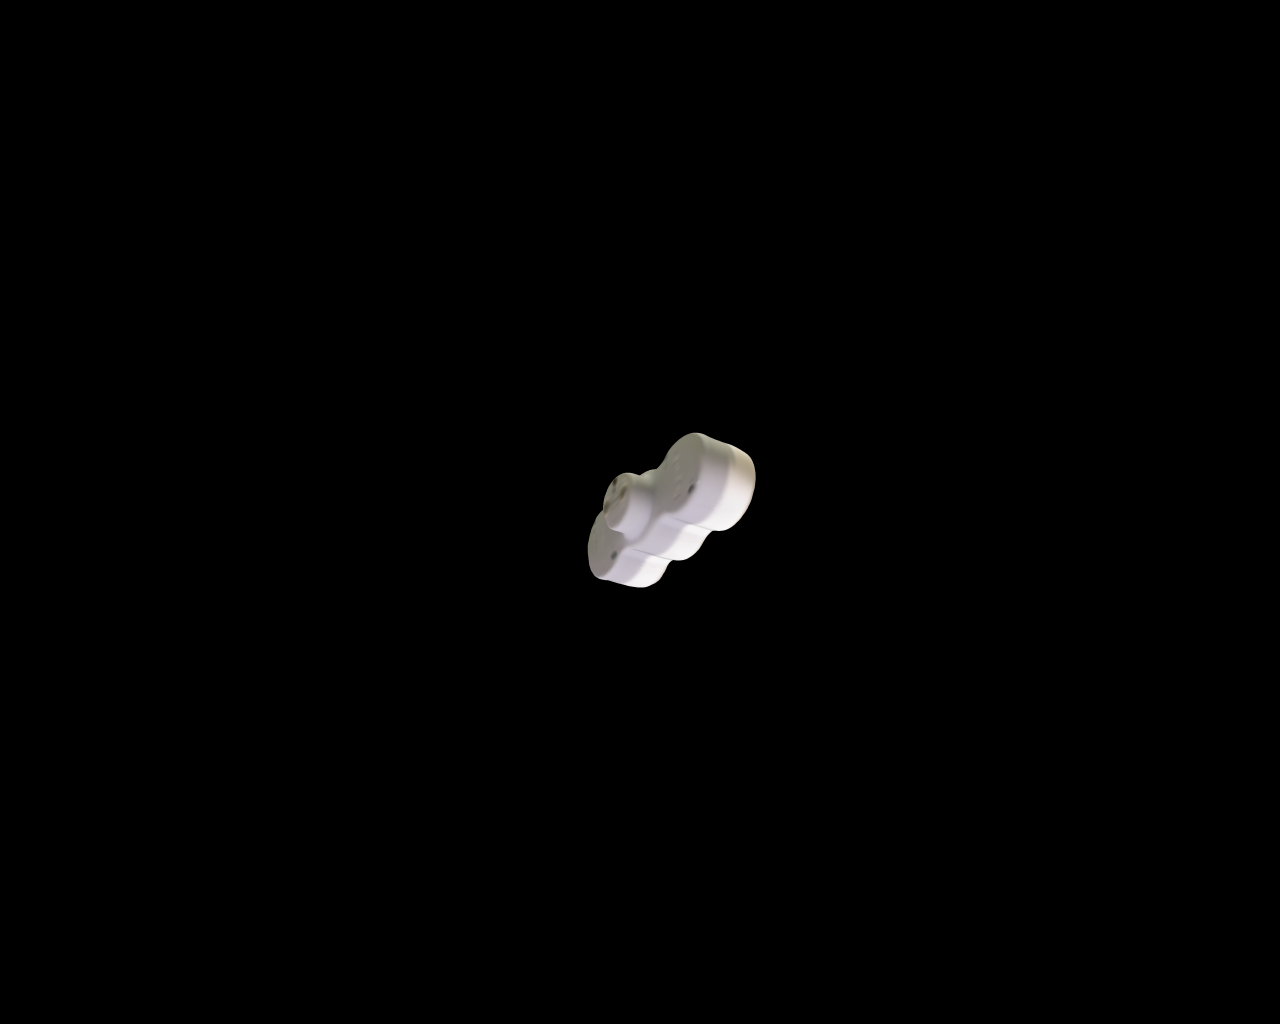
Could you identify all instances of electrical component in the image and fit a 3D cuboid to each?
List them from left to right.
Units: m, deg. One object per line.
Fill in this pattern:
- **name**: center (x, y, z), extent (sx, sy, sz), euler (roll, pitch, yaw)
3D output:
- **electrical component**: center (0.001, -0.003, 0.650), extent (0.074, 0.052, 0.138), euler (18, -35, -27)
